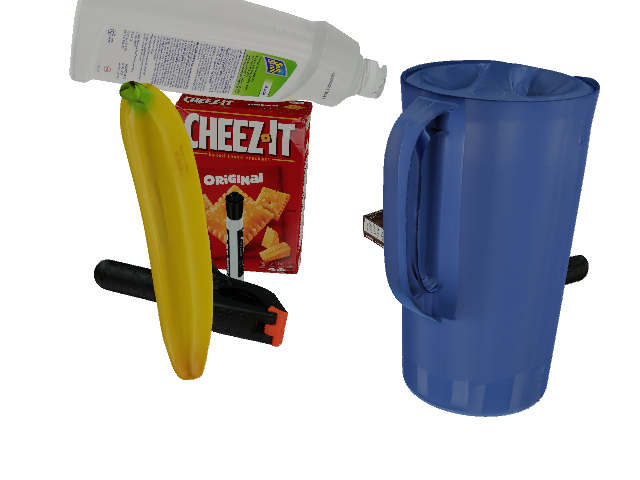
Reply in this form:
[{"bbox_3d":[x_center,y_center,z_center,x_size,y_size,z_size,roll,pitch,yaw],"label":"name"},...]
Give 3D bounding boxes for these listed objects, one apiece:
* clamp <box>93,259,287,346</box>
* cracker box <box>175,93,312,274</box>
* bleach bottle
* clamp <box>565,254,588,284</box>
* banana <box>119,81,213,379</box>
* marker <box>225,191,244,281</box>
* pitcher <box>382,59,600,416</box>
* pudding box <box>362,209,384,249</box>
[{"bbox_3d":[-0.091,0.042,0.897,0.172,0.039,0.120,22,25,25],"label":"clamp"},{"bbox_3d":[-0.100,-0.069,1.332,0.164,0.214,0.072,5,22,1],"label":"cracker box"},{"bbox_3d":[-0.072,-0.152,0.869,0.250,0.068,0.103,11,-29,-11],"label":"bleach bottle"},{"bbox_3d":[0.142,0.041,1.027,0.165,0.036,0.209,19,33,32],"label":"clamp"},{"bbox_3d":[-0.091,-0.013,0.627,0.037,0.198,0.069,0,32,14],"label":"banana"},{"bbox_3d":[-0.088,0.000,1.101,0.020,0.121,0.020,2,40,-2],"label":"marker"},{"bbox_3d":[0.110,0.000,0.753,0.149,0.243,0.145,1,20,-3],"label":"pitcher"},{"bbox_3d":[0.132,-0.020,1.559,0.113,0.039,0.090,-21,34,-29],"label":"pudding box"}]
